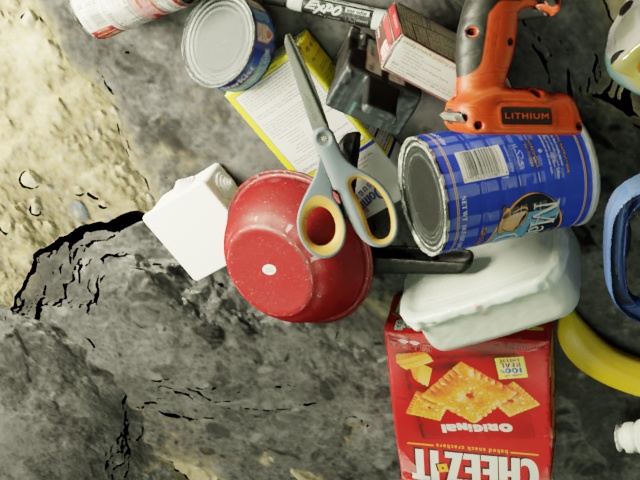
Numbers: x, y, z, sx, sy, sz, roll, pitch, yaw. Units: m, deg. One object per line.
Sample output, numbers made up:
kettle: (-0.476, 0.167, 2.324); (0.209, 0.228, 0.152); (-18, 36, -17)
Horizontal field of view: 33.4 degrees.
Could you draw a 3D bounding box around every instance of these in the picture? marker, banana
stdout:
marker: (0.004, -0.205, 0.939); (0.121, 0.020, 0.020); (14, 126, 8)
banana: (0.309, 0.120, 1.046); (0.198, 0.037, 0.070); (26, 122, -1)

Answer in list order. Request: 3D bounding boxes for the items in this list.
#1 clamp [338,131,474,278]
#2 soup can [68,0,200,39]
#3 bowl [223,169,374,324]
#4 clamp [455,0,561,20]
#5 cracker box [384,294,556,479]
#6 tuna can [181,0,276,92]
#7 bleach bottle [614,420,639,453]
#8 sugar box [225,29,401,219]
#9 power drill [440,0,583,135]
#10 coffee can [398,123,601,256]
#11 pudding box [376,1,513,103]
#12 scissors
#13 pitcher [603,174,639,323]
clamp: (0.020, 0.000, 1.007); (0.210, 0.036, 0.164); (-30, 103, 37)
soup can: (-0.165, -0.225, 0.950); (0.102, 0.068, 0.068); (-15, 117, 26)
bowl: (-0.033, 0.018, 0.990); (0.162, 0.055, 0.162); (15, 122, 26)
clamp: (0.114, -0.222, 0.882); (0.171, 0.039, 0.120); (31, 143, -6)
cracker box: (0.158, 0.163, 1.100); (0.164, 0.072, 0.214); (3, 124, 17)
tuna can: (-0.081, -0.175, 0.950); (0.086, 0.033, 0.086); (-3, 85, 36)
bleach bottle: (0.414, 0.181, 1.026); (0.251, 0.102, 0.068); (-10, 94, 30)
sugar box: (0.005, -0.099, 0.994); (0.093, 0.048, 0.176); (-29, 114, 31)
power drill: (0.165, -0.175, 0.822); (0.184, 0.057, 0.188); (-2, 97, -11)
coffee can: (0.150, -0.050, 0.907); (0.140, 0.103, 0.103); (-12, 124, -14)
pudding box: (0.103, -0.147, 0.891); (0.113, 0.090, 0.039); (24, 117, -13)
scissors: (-0.008, -0.071, 0.929); (0.096, 0.016, 0.202); (-35, 90, 4)
pitcher: (0.337, 0.031, 0.922); (0.149, 0.144, 0.243); (22, 134, 34)
